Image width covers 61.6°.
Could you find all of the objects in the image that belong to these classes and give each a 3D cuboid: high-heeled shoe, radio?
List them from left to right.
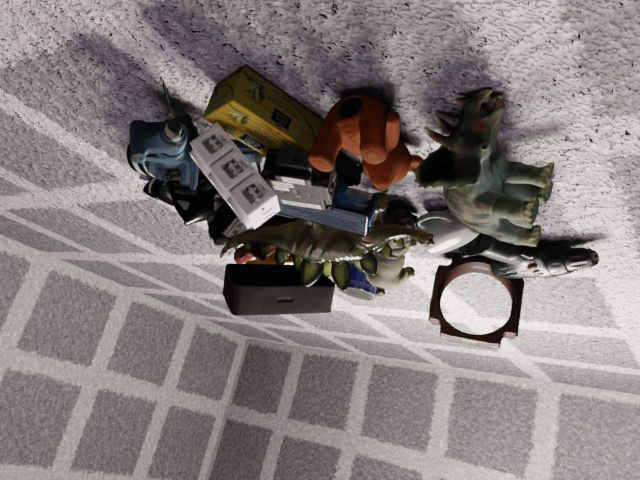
[{"bbox_3d":[-0.304,-0.074,1.092,0.249,0.145,0.086,-1,127,32],"label":"high-heeled shoe"},{"bbox_3d":[-0.095,0.106,1.180,0.229,0.073,0.131,3,-163,-25],"label":"radio"}]

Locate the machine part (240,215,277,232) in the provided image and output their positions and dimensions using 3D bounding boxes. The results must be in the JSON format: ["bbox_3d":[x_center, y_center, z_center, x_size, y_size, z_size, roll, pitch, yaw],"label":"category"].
[{"bbox_3d":[-0.158,-0.065,1.248,0.079,0.079,0.243,22,159,-21],"label":"machine part"}]

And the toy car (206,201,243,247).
[{"bbox_3d":[-0.189,-0.055,1.157,0.056,0.073,0.201,-6,155,-41],"label":"toy car"}]

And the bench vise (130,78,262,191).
[{"bbox_3d":[-0.217,-0.164,0.972,0.241,0.129,0.223,0,157,-20],"label":"bench vise"}]

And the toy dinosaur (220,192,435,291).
[{"bbox_3d":[-0.002,-0.003,1.096,0.472,0.198,0.105,6,-162,22],"label":"toy dinosaur"}]

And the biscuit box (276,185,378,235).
[{"bbox_3d":[0.000,-0.068,0.975,0.203,0.059,0.062,15,144,12],"label":"biscuit box"}]

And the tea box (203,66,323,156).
[{"bbox_3d":[-0.086,-0.190,0.857,0.169,0.068,0.098,26,158,-32],"label":"tea box"}]

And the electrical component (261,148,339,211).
[{"bbox_3d":[-0.031,-0.101,0.877,0.115,0.058,0.134,8,162,8],"label":"electrical component"}]

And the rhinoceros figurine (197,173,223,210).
[{"bbox_3d":[-0.251,-0.104,1.216,0.112,0.073,0.190,17,161,-3],"label":"rhinoceros figurine"}]

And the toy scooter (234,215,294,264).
[{"bbox_3d":[-0.122,0.000,1.259,0.075,0.184,0.135,57,173,-6],"label":"toy scooter"}]

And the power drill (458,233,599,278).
[{"bbox_3d":[0.403,0.021,1.086,0.207,0.086,0.232,14,165,-22],"label":"power drill"}]

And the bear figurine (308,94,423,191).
[{"bbox_3d":[0.079,-0.126,0.826,0.120,0.132,0.195,-3,149,27],"label":"bear figurine"}]

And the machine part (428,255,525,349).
[{"bbox_3d":[0.365,0.145,1.257,0.201,0.201,0.087,8,163,19],"label":"machine part"}]

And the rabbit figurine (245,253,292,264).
[{"bbox_3d":[-0.127,0.022,1.390,0.162,0.173,0.121,-45,132,16],"label":"rabbit figurine"}]

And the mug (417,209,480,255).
[{"bbox_3d":[0.253,-0.029,1.057,0.109,0.081,0.107,35,143,-29],"label":"mug"}]

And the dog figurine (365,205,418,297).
[{"bbox_3d":[0.151,0.029,1.154,0.121,0.172,0.190,2,167,5],"label":"dog figurine"}]

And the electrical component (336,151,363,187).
[{"bbox_3d":[0.011,-0.133,0.976,0.119,0.048,0.075,24,158,-25],"label":"electrical component"}]

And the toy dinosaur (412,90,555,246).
[{"bbox_3d":[0.265,-0.073,0.867,0.192,0.131,0.404,20,169,25],"label":"toy dinosaur"}]
